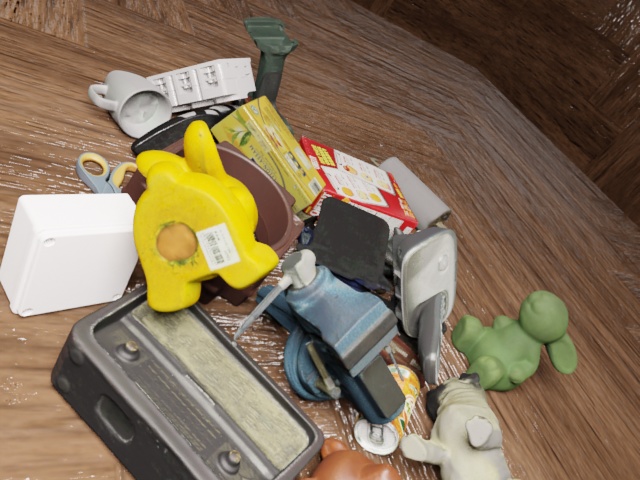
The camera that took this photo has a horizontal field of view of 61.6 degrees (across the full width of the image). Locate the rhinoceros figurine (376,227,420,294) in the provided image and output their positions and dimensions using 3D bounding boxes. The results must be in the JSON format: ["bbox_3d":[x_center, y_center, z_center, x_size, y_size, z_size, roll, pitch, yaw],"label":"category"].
[{"bbox_3d":[0.135,0.030,0.910,0.190,0.073,0.112,-3,37,-44],"label":"rhinoceros figurine"}]

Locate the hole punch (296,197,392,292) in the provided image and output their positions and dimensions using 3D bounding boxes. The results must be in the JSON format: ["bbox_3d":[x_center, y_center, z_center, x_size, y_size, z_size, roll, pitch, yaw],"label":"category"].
[{"bbox_3d":[0.026,0.020,0.748,0.142,0.092,0.116,26,53,-16],"label":"hole punch"}]

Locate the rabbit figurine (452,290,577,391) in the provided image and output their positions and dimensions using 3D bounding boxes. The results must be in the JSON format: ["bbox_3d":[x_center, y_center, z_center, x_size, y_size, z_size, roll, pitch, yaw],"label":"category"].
[{"bbox_3d":[0.314,0.154,0.811,0.159,0.170,0.121,24,33,-18],"label":"rabbit figurine"}]

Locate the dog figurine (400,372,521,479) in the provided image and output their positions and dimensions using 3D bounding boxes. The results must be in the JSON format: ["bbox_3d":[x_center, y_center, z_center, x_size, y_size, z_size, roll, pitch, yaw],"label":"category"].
[{"bbox_3d":[0.183,0.257,0.632,0.190,0.121,0.172,2,77,-68],"label":"dog figurine"}]

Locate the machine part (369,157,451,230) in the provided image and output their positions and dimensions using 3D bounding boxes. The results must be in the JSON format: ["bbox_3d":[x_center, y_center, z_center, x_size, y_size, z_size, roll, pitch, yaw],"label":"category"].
[{"bbox_3d":[0.187,-0.091,1.114,0.243,0.079,0.079,49,33,20],"label":"machine part"}]

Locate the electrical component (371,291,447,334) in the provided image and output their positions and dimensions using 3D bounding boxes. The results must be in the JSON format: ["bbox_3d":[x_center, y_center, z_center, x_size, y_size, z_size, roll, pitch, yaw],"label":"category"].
[{"bbox_3d":[0.133,0.103,0.825,0.119,0.047,0.075,32,30,-9],"label":"electrical component"}]

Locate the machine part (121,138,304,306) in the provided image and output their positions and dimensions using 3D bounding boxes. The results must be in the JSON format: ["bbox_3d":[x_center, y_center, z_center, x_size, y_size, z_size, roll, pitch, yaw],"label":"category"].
[{"bbox_3d":[-0.132,-0.032,0.688,0.201,0.087,0.201,40,34,-2],"label":"machine part"}]

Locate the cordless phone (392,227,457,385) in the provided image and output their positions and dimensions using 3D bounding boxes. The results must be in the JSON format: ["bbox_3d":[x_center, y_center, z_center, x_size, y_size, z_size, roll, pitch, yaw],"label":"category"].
[{"bbox_3d":[0.134,0.079,0.684,0.089,0.146,0.184,0,27,10],"label":"cordless phone"}]

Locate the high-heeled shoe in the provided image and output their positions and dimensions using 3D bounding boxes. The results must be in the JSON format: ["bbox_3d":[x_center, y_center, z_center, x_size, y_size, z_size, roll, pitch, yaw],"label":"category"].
[{"bbox_3d":[-0.208,-0.180,0.867,0.249,0.086,0.145,-14,33,-40],"label":"high-heeled shoe"}]

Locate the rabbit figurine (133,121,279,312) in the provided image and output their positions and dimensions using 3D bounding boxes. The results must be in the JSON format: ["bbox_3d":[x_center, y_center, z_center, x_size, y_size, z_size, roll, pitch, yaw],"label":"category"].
[{"bbox_3d":[-0.117,-0.026,0.533,0.162,0.122,0.173,61,15,-5],"label":"rabbit figurine"}]

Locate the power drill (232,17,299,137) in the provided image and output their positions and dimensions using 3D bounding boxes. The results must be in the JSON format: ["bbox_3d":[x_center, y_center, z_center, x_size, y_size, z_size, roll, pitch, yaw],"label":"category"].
[{"bbox_3d":[-0.109,-0.284,0.965,0.086,0.207,0.232,-5,45,-28],"label":"power drill"}]

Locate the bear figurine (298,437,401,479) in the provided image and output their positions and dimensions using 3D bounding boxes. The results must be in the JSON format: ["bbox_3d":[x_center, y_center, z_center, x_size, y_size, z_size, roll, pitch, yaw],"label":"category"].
[{"bbox_3d":[0.079,0.257,0.487,0.196,0.132,0.120,49,25,11],"label":"bear figurine"}]

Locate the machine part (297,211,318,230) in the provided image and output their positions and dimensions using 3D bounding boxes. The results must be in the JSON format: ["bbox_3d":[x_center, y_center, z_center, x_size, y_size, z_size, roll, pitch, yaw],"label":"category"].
[{"bbox_3d":[-0.002,-0.003,0.848,0.139,0.039,0.084,38,22,8],"label":"machine part"}]

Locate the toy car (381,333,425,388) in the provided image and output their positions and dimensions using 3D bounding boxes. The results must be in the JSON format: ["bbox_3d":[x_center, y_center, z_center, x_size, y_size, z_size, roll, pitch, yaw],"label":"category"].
[{"bbox_3d":[0.063,0.127,0.720,0.202,0.053,0.089,32,27,-3],"label":"toy car"}]

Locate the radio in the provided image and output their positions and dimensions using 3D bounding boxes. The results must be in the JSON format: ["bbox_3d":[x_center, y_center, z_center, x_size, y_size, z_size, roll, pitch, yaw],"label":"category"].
[{"bbox_3d":[-0.120,0.148,0.486,0.230,0.073,0.131,42,30,12],"label":"radio"}]

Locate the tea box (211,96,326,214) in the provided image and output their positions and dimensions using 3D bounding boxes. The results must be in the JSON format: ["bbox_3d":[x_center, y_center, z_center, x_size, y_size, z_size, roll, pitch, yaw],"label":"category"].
[{"bbox_3d":[-0.073,-0.121,0.801,0.169,0.068,0.098,55,24,-9],"label":"tea box"}]

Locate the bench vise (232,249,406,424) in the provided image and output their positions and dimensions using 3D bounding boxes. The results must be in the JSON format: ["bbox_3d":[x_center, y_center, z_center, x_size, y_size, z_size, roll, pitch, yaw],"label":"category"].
[{"bbox_3d":[-0.010,0.092,0.574,0.223,0.129,0.241,47,-15,-32],"label":"bench vise"}]

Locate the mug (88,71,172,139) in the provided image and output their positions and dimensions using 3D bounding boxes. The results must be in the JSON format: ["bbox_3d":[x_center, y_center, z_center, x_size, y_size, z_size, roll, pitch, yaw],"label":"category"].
[{"bbox_3d":[-0.296,-0.212,0.814,0.109,0.080,0.107,-7,39,-40],"label":"mug"}]
